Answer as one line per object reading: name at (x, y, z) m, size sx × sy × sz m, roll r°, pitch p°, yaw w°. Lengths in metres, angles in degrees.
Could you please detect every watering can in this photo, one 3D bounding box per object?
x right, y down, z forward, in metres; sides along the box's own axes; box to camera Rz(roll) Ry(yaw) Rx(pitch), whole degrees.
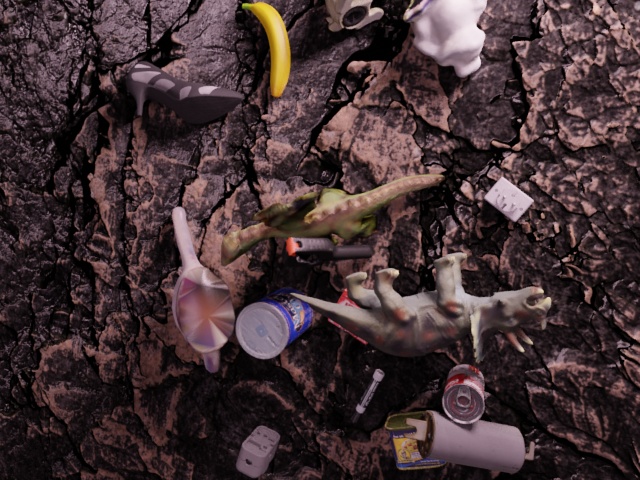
watering can at (-0.243, 0.091, 1.005) m, size 0.104 × 0.223 × 0.349 m, roll -13°, pitch 86°, yaw -19°

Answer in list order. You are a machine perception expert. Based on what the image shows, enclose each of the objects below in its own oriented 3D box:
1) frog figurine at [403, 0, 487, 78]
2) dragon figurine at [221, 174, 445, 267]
frog figurine at (0.227, -0.364, 0.876) m, size 0.137 × 0.125 × 0.157 m, roll -43°, pitch 118°, yaw 9°
dragon figurine at (0.003, -0.045, 0.889) m, size 0.407 × 0.243 × 0.123 m, roll -23°, pitch 84°, yaw 21°
